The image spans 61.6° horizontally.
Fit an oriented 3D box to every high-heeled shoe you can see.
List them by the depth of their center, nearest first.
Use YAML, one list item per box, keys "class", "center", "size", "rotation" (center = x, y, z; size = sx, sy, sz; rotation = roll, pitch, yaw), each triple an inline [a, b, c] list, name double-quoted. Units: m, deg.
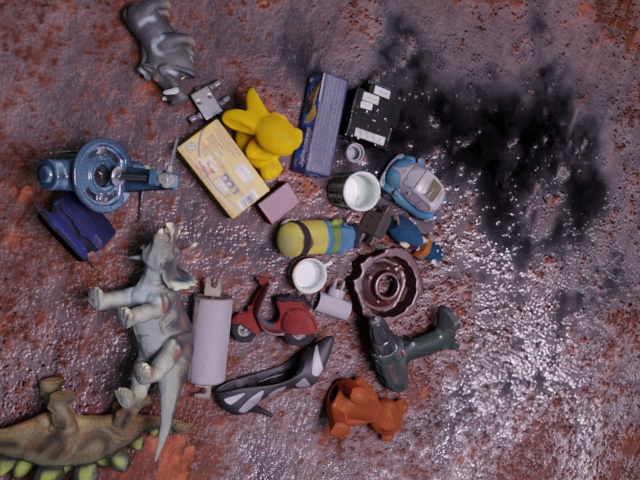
- class: "high-heeled shoe"
  center: [-0.092, 0.262, 1.094]
  size: [0.145, 0.086, 0.248]
  rotation: [38, 91, -26]

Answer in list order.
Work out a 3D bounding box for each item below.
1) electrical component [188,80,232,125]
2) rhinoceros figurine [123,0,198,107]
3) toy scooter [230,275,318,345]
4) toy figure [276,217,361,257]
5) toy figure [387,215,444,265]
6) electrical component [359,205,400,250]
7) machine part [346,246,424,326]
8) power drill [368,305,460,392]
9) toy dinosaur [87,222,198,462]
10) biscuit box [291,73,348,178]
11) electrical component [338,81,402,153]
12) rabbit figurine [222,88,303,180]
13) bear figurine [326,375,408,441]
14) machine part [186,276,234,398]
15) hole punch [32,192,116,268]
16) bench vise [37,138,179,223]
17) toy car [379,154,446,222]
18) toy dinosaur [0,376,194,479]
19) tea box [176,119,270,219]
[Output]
- class: "electrical component"
  center: [-0.220, -0.263, 1.030]
  size: [0.094, 0.021, 0.063]
  rotation: [-35, 106, -13]
- class: "rhinoceros figurine"
  center: [-0.283, -0.339, 0.972]
  size: [0.112, 0.073, 0.190]
  rotation: [-29, 105, -17]
- class: "toy scooter"
  center: [-0.088, 0.142, 1.095]
  size: [0.184, 0.075, 0.135]
  rotation: [6, 93, -16]
- class: "toy figure"
  center: [-0.002, -0.007, 1.102]
  size: [0.180, 0.089, 0.082]
  rotation: [1, 88, -18]
- class: "toy figure"
  center: [0.216, 0.001, 1.202]
  size: [0.154, 0.058, 0.064]
  rotation: [36, 89, -25]
- class: "electrical component"
  center: [0.126, -0.025, 1.156]
  size: [0.045, 0.078, 0.102]
  rotation: [28, 80, -34]
- class: "machine part"
  center: [0.143, 0.100, 1.186]
  size: [0.179, 0.056, 0.179]
  rotation: [-2, 95, -21]
- class: "power drill"
  center: [0.204, 0.220, 1.172]
  size: [0.207, 0.086, 0.231]
  rotation: [-25, 127, -22]
- class: "toy dinosaur"
  center: [-0.286, 0.167, 0.972]
  size: [0.192, 0.131, 0.404]
  rotation: [-23, 110, -53]
- class: "biscuit box"
  center: [-0.001, -0.229, 1.090]
  size: [0.063, 0.059, 0.202]
  rotation: [11, 91, -34]
- class: "electrical component"
  center: [0.106, -0.263, 1.133]
  size: [0.115, 0.058, 0.134]
  rotation: [17, 89, -23]
- class: "rabbit figurine"
  center: [-0.095, -0.202, 1.004]
  size: [0.122, 0.173, 0.162]
  rotation: [-44, 113, -7]
- class: "bear figurine"
  center: [0.112, 0.380, 1.167]
  size: [0.196, 0.132, 0.120]
  rotation: [31, 90, -15]
- class: "machine part"
  center: [-0.215, 0.191, 1.050]
  size: [0.079, 0.079, 0.243]
  rotation: [5, 93, -21]
- class: "hole punch"
  center: [-0.419, -0.027, 0.936]
  size: [0.092, 0.116, 0.142]
  rotation: [-40, 108, -21]
- class: "bench vise"
  center: [-0.322, -0.102, 0.890]
  size: [0.223, 0.241, 0.128]
  rotation: [14, 82, -63]
- class: "toy car"
  center: [0.214, -0.109, 1.166]
  size: [0.161, 0.103, 0.109]
  rotation: [41, 82, -17]
- class: "toy dinosaur"
  center: [-0.464, 0.352, 0.958]
  size: [0.471, 0.105, 0.198]
  rotation: [9, 93, -22]
- class: "tea box"
  center: [-0.189, -0.134, 1.031]
  size: [0.098, 0.068, 0.169]
  rotation: [-39, 106, -13]
